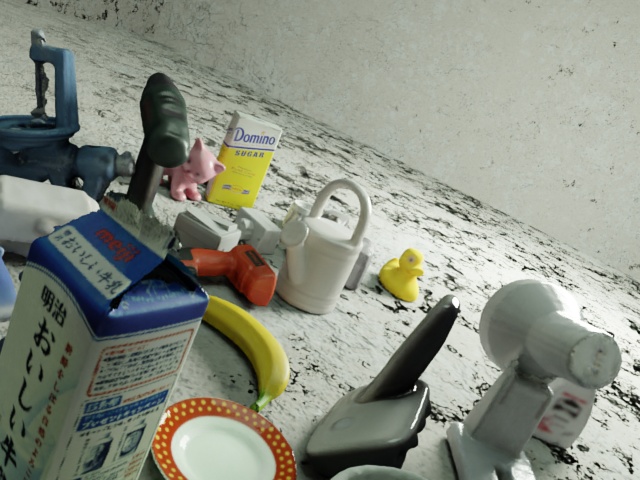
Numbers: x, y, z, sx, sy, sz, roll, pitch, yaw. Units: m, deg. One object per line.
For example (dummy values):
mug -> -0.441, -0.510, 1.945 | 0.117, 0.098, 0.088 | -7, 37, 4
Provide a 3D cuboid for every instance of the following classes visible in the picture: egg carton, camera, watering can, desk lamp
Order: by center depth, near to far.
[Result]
desk lamp -> 0.236, 0.164, 0.636 | 0.118, 0.213, 0.203 | 22, 18, -6
egg carton -> -0.332, -0.022, 0.677 | 0.151, 0.069, 0.107 | 11, 22, -35
watering can -> 0.009, 0.004, 0.834 | 0.100, 0.194, 0.173 | 27, 18, 10
camera -> 0.032, 0.002, 1.022 | 0.143, 0.101, 0.137 | 27, 18, 9

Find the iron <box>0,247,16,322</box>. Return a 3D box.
iron -> -0.379, -0.016, 0.484 | 0.259, 0.141, 0.118 | 15, 20, -27

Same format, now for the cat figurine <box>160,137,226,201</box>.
cat figurine -> -0.237, -0.135, 1.042 | 0.127, 0.118, 0.067 | 34, 20, 28

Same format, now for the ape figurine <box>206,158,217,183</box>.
ape figurine -> -0.193, -0.149, 1.180 | 0.076, 0.092, 0.078 | 26, 18, 5

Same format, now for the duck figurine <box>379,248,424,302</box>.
duck figurine -> 0.159, 0.053, 1.061 | 0.078, 0.086, 0.104 | 16, 19, -23

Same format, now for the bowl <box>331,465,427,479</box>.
bowl -> 0.059, 0.247, 0.403 | 0.167, 0.075, 0.167 | 22, 18, -7

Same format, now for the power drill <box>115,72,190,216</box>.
power drill -> -0.255, -0.132, 0.860 | 0.076, 0.208, 0.229 | 13, 21, -31

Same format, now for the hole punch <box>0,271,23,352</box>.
hole punch -> -0.213, 0.081, 0.500 | 0.101, 0.091, 0.108 | 6, 25, -44

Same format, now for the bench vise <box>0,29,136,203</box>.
bench vise -> -0.358, -0.165, 0.804 | 0.208, 0.220, 0.121 | 14, 20, -28

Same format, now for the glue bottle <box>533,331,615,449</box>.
glue bottle -> 0.335, 0.191, 0.753 | 0.078, 0.173, 0.037 | 22, 18, -5

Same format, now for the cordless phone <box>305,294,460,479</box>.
cordless phone -> 0.071, 0.138, 0.548 | 0.094, 0.185, 0.148 | 27, 18, 11
